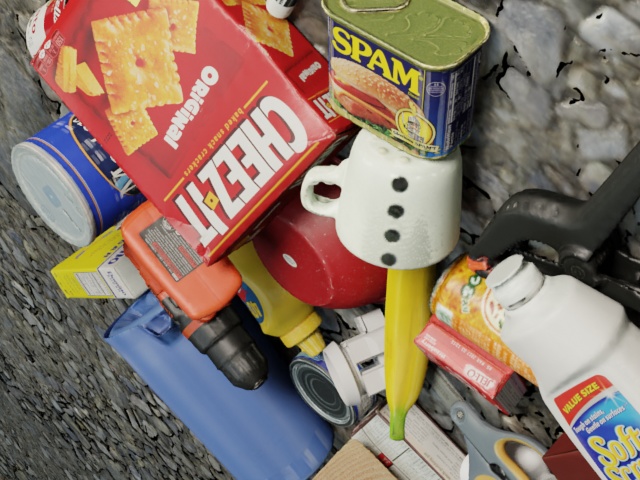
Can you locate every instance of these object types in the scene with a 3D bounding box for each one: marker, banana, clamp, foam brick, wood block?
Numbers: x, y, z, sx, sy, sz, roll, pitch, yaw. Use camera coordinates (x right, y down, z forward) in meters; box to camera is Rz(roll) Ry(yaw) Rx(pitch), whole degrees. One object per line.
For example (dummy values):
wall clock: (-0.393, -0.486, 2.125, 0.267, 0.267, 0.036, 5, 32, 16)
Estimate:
marker: (-0.007, -0.182, 0.690, 0.020, 0.020, 0.121, 49, 151, 1)
banana: (0.070, 0.059, 0.819, 0.069, 0.037, 0.198, -98, 7, -58)
clamp: (0.165, 0.000, 0.644, 0.210, 0.036, 0.164, 8, 134, 51)
foam brick: (0.209, 0.166, 0.764, 0.078, 0.051, 0.053, 51, 152, -2)
wood block: (0.028, 0.268, 1.043, 0.091, 0.090, 0.206, 44, 166, 11)

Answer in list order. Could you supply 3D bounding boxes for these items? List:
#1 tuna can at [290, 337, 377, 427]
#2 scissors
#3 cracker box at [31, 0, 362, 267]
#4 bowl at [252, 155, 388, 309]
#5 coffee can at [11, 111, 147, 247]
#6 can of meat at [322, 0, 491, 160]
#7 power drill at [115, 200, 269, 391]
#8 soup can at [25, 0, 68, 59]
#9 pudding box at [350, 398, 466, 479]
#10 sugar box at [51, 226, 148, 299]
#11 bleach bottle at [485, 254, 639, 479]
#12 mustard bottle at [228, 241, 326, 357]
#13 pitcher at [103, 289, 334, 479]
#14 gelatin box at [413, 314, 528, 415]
tuna can: (0.012, 0.137, 1.019, 0.086, 0.033, 0.086, 34, 147, 26)
scissors: (0.113, 0.160, 0.854, 0.202, 0.016, 0.096, 36, 113, 39)
cracker box: (-0.093, -0.111, 0.778, 0.214, 0.072, 0.164, 49, 125, 4)
bowl: (-0.006, 0.001, 0.864, 0.162, 0.055, 0.162, 35, 148, 26)
coffee can: (-0.180, -0.075, 0.927, 0.103, 0.140, 0.103, 34, 148, 26)
can of meat: (0.051, -0.108, 0.660, 0.102, 0.057, 0.084, 34, 150, 26)
power drill: (-0.106, 0.045, 0.906, 0.184, 0.057, 0.188, 48, 165, 7)
soup can: (-0.204, -0.181, 0.911, 0.102, 0.068, 0.068, -6, 120, 57)
pudding box: (0.088, 0.197, 0.981, 0.113, 0.039, 0.090, 44, 151, 7)
sugar box: (-0.209, 0.020, 1.129, 0.177, 0.093, 0.048, -9, 117, 56)
bleach bottle: (0.190, 0.107, 0.666, 0.250, 0.068, 0.103, 46, 147, -12)
mustard bottle: (-0.059, 0.026, 0.960, 0.191, 0.058, 0.096, 51, 168, -5)
pitcher: (-0.096, 0.141, 1.096, 0.145, 0.149, 0.243, -25, 107, 45)
gelatin box: (0.113, 0.094, 0.797, 0.073, 0.030, 0.089, 35, 177, 23)
